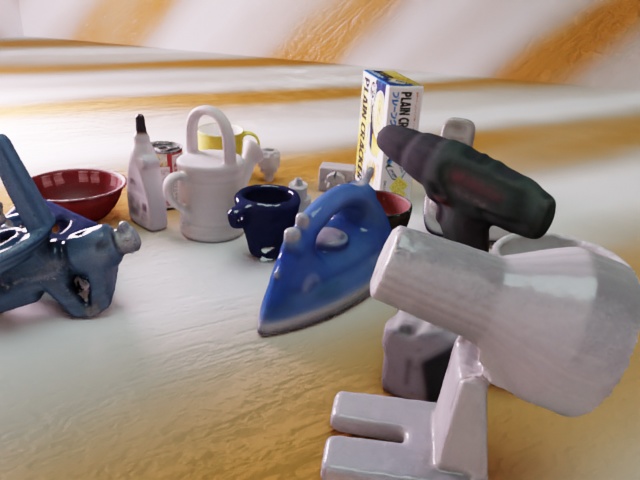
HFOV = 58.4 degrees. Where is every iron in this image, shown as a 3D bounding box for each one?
[{"bbox_3d":[0.007,0.003,0.711,0.118,0.141,0.259,17,28,27],"label":"iron"}]

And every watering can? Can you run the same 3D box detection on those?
[{"bbox_3d":[-0.159,-0.106,0.861,0.100,0.194,0.173,11,26,15],"label":"watering can"}]

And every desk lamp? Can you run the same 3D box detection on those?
[{"bbox_3d":[0.110,0.095,0.440,0.203,0.214,0.118,6,25,6],"label":"desk lamp"}]

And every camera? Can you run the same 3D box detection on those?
[{"bbox_3d":[0.144,0.092,0.584,0.136,0.101,0.143,12,26,18],"label":"camera"}]

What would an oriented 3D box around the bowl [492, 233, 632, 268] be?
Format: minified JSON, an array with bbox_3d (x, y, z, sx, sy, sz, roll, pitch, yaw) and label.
[{"bbox_3d":[0.293,0.055,0.713,0.167,0.075,0.167,3,25,-1],"label":"bowl"}]

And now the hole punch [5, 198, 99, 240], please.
[{"bbox_3d":[-0.339,-0.003,0.738,0.101,0.091,0.108,2,25,-2],"label":"hole punch"}]

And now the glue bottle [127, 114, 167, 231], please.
[{"bbox_3d":[-0.265,-0.104,0.868,0.037,0.173,0.077,-20,34,-40],"label":"glue bottle"}]

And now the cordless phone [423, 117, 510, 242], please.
[{"bbox_3d":[0.242,-0.093,0.892,0.147,0.185,0.094,7,25,8],"label":"cordless phone"}]

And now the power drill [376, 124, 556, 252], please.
[{"bbox_3d":[0.157,-0.019,0.697,0.228,0.208,0.076,20,30,32],"label":"power drill"}]

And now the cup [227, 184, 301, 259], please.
[{"bbox_3d":[-0.082,-0.018,0.797,0.091,0.095,0.118,20,30,32],"label":"cup"}]

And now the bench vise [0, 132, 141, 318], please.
[{"bbox_3d":[-0.315,-0.023,0.632,0.208,0.220,0.121,-11,29,-28],"label":"bench vise"}]
